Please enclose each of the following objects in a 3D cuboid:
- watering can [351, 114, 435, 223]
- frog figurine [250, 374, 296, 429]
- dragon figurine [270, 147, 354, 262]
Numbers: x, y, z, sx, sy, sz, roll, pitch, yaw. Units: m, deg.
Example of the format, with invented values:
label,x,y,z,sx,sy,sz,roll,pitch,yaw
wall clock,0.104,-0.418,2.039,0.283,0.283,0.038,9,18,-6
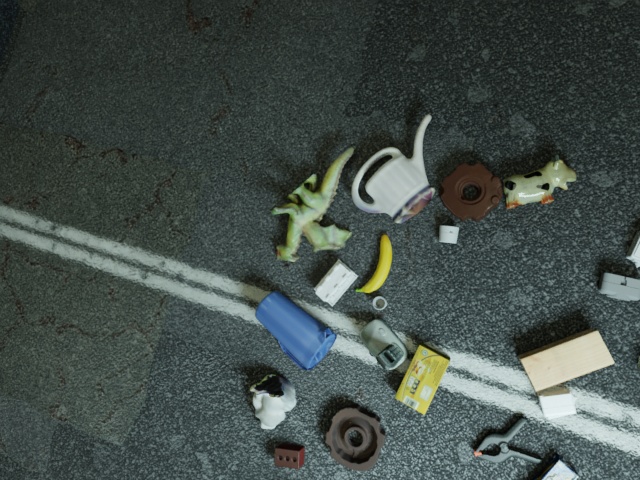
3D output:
label,x,y,z,sx,sy,sz,roll,pitch,yaw
watering can,0.256,-0.197,1.541,0.346,0.103,0.226,-42,75,8
frog figurine,-0.138,0.497,1.571,0.137,0.125,0.156,-4,118,8
dragon figurine,0.005,-0.081,1.618,0.408,0.123,0.242,-37,92,10
